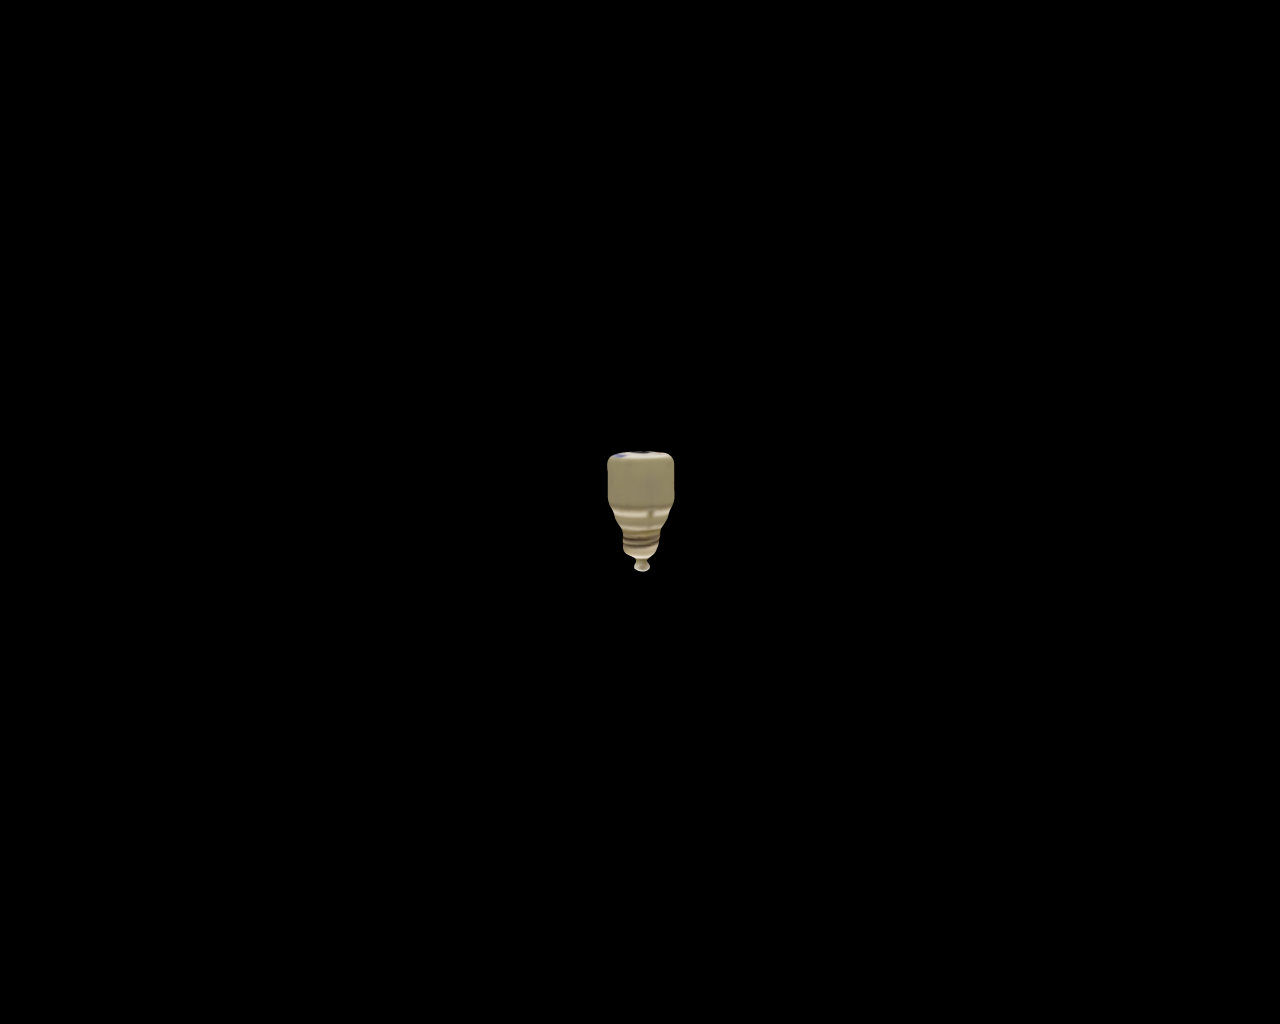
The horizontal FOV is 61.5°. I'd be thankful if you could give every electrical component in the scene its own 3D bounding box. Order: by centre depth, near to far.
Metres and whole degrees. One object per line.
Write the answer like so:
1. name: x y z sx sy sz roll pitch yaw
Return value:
1. electrical component: 0.001 -0.003 0.650 0.040 0.078 0.040 0 9 0
